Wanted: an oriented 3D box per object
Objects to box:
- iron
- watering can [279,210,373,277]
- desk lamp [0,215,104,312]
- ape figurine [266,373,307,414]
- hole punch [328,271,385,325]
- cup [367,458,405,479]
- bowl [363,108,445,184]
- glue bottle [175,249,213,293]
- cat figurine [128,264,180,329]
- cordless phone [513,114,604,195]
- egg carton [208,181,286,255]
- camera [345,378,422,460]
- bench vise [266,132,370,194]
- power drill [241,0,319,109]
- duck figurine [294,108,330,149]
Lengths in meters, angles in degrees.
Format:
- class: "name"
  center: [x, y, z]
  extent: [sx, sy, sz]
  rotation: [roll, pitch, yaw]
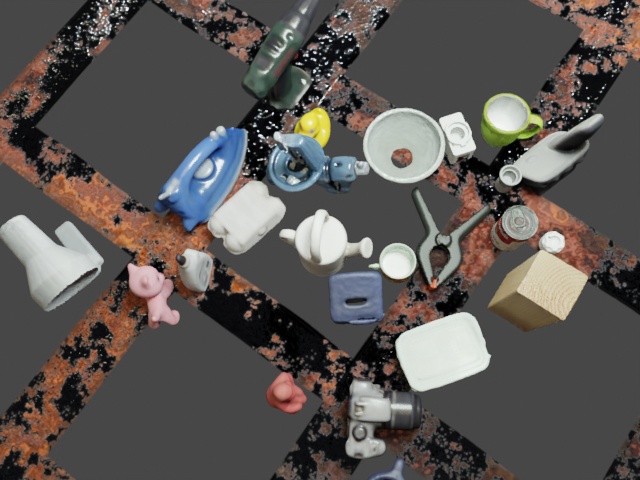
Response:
- class: "iron"
  center: [-0.239, -0.153, 1.174]
  extent: [0.118, 0.141, 0.258]
  rotation: [31, 79, 10]
- class: "watering can"
  center: [0.010, 0.002, 1.095]
  extent: [0.173, 0.194, 0.101]
  rotation: [-10, 75, 0]
- class: "desk lamp"
  center: [-0.508, 0.041, 1.098]
  extent: [0.118, 0.213, 0.203]
  rotation: [-43, 78, -8]
- class: "ape figurine"
  center: [-0.067, 0.289, 1.078]
  extent: [0.076, 0.092, 0.078]
  rotation: [-3, 75, 2]
- class: "hole punch"
  center: [0.072, 0.115, 1.117]
  extent: [0.108, 0.091, 0.101]
  rotation: [-4, 75, 2]
- class: "cup"
  center: [0.121, 0.446, 1.028]
  extent: [0.091, 0.095, 0.118]
  rotation: [21, 77, 8]
- class: "bowl"
  center: [0.173, -0.186, 1.198]
  extent: [0.167, 0.075, 0.167]
  rotation: [-1, 76, 2]
- class: "glue bottle"
  center: [-0.248, 0.051, 1.105]
  extent: [0.037, 0.173, 0.078]
  rotation: [11, 76, 6]
- class: "cat figurine"
  center: [-0.331, 0.106, 1.123]
  extent: [0.067, 0.118, 0.128]
  rotation: [-17, 75, -2]
- class: "cordless phone"
  center: [0.469, -0.178, 1.126]
  extent: [0.148, 0.185, 0.094]
  rotation: [-41, 77, -8]
- class: "egg carton"
  center: [-0.150, -0.046, 1.179]
  extent: [0.107, 0.069, 0.150]
  rotation: [43, 81, 12]
- class: "camera"
  center: [0.117, 0.330, 1.054]
  extent: [0.136, 0.101, 0.143]
  rotation: [3, 76, 3]
- class: "bench vise"
  center: [-0.012, -0.167, 1.126]
  extent: [0.207, 0.220, 0.121]
  rotation: [-14, 75, -1]
- class: "power drill"
  center: [-0.071, -0.371, 1.188]
  extent: [0.075, 0.208, 0.230]
  rotation: [32, 79, 10]
- class: "duck figurine"
  center: [-0.018, -0.241, 1.215]
  extent: [0.077, 0.086, 0.105]
  rotation: [23, 78, 8]
